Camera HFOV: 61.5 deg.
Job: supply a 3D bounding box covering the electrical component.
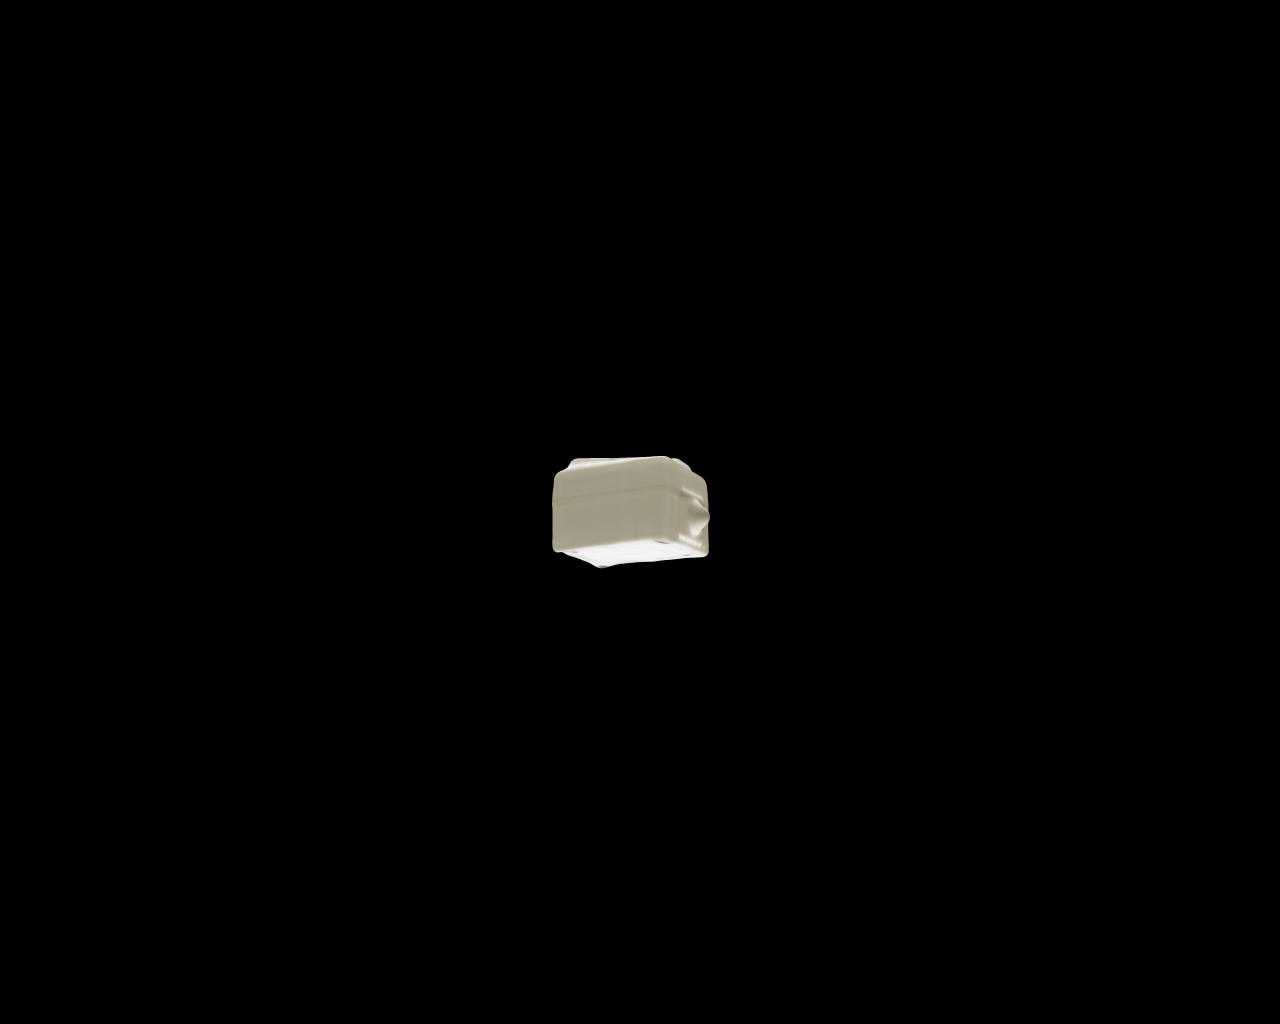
[{"bbox_3d":[0.001,-0.003,0.650,0.096,0.061,0.061,-7,-15,26],"label":"electrical component"}]
